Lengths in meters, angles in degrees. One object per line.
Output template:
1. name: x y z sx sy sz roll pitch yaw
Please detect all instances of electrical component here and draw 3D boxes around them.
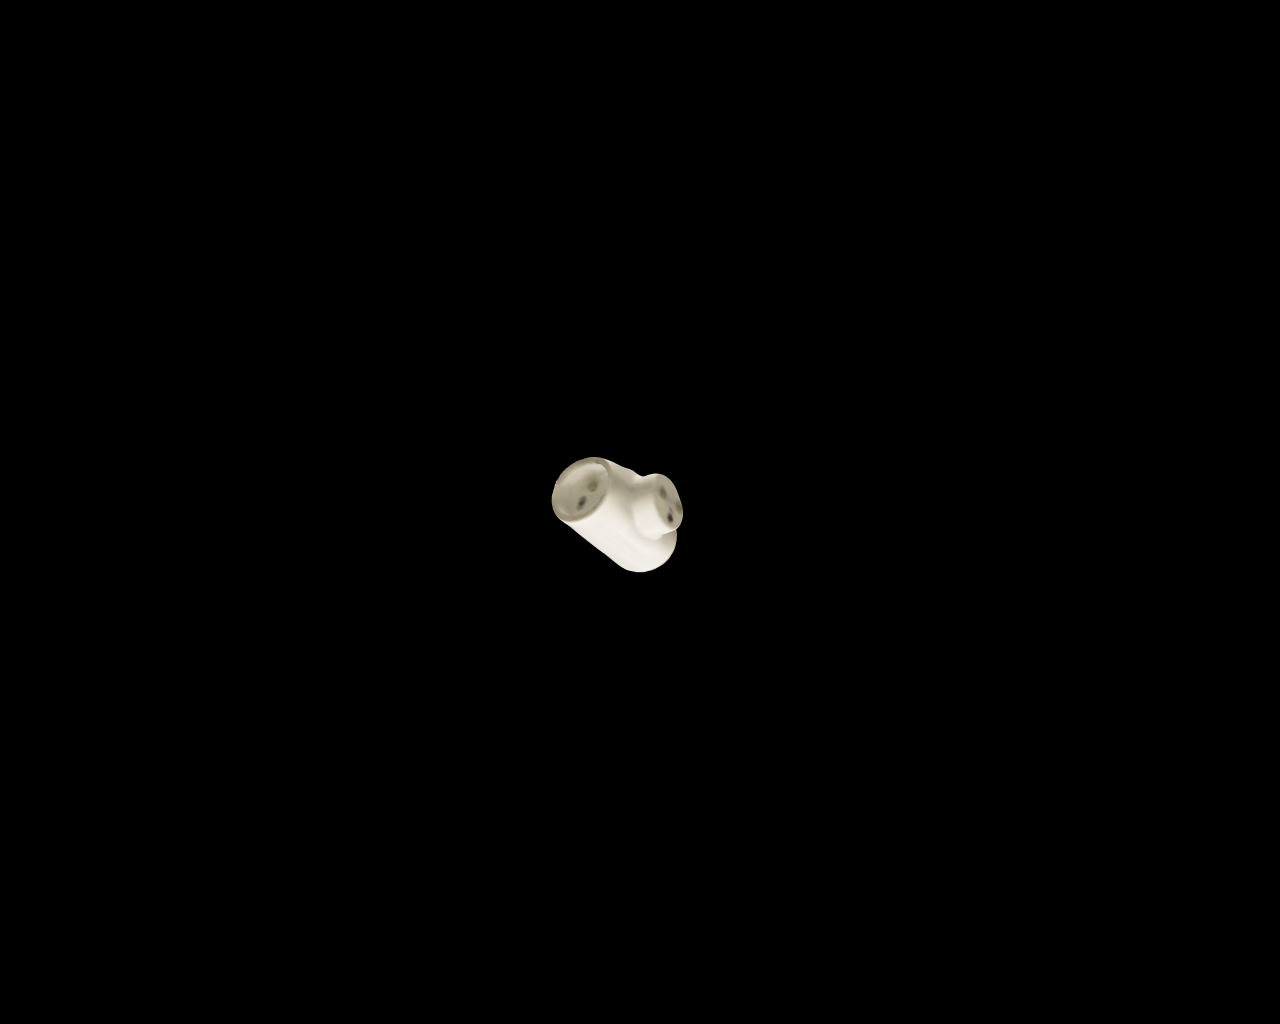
1. electrical component: 0.001 -0.003 0.650 0.079 0.043 0.077 -18 -35 27
